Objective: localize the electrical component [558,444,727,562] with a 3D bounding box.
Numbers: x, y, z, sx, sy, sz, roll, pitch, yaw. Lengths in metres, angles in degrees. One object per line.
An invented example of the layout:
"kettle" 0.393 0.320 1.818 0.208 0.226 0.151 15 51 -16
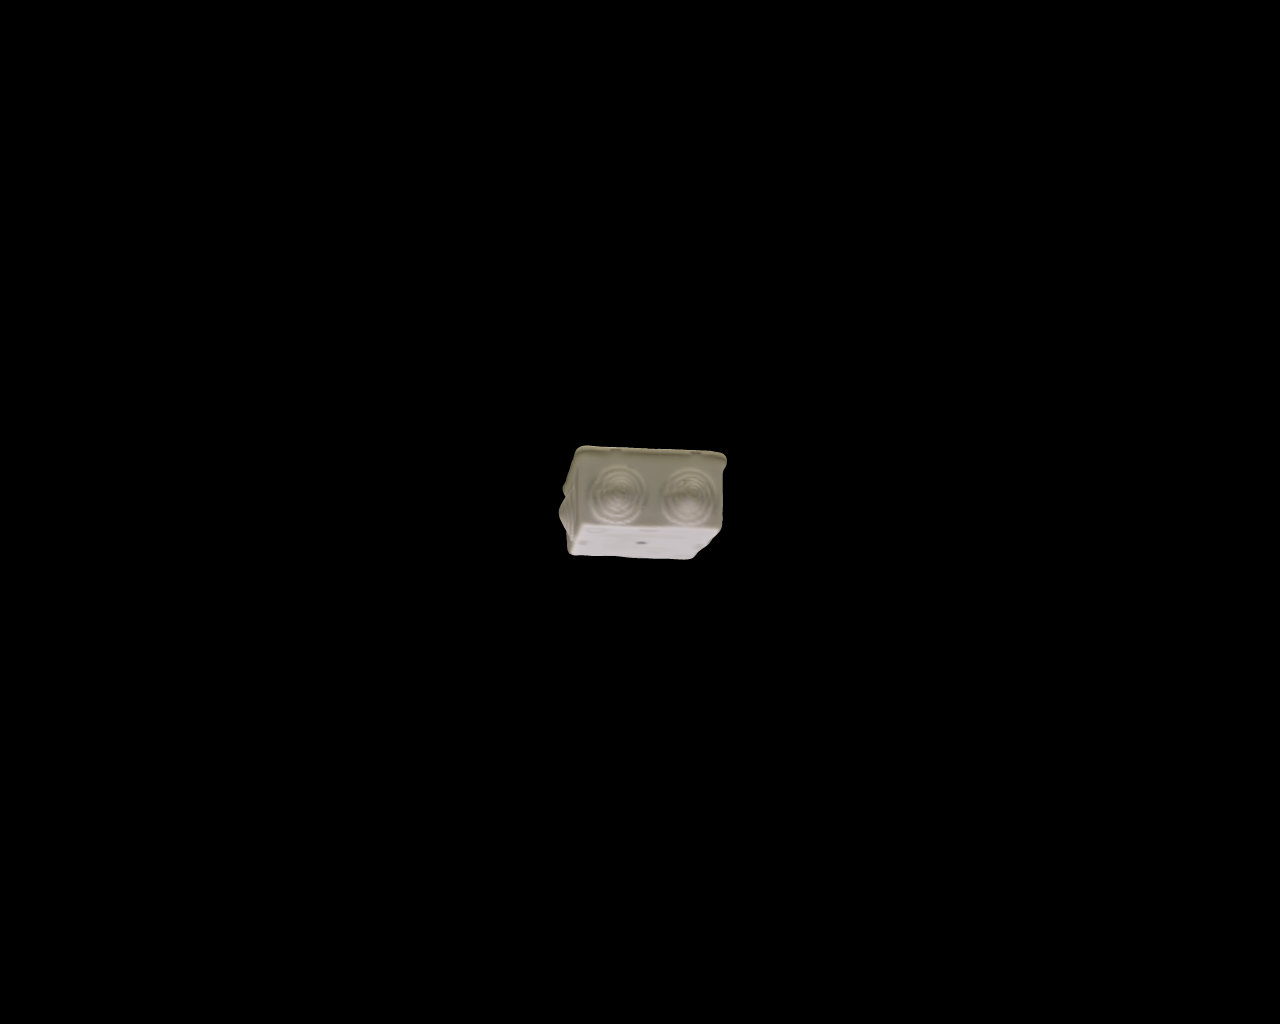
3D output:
"electrical component" 0.001 -0.003 0.650 0.100 0.048 0.099 3 -15 -9
